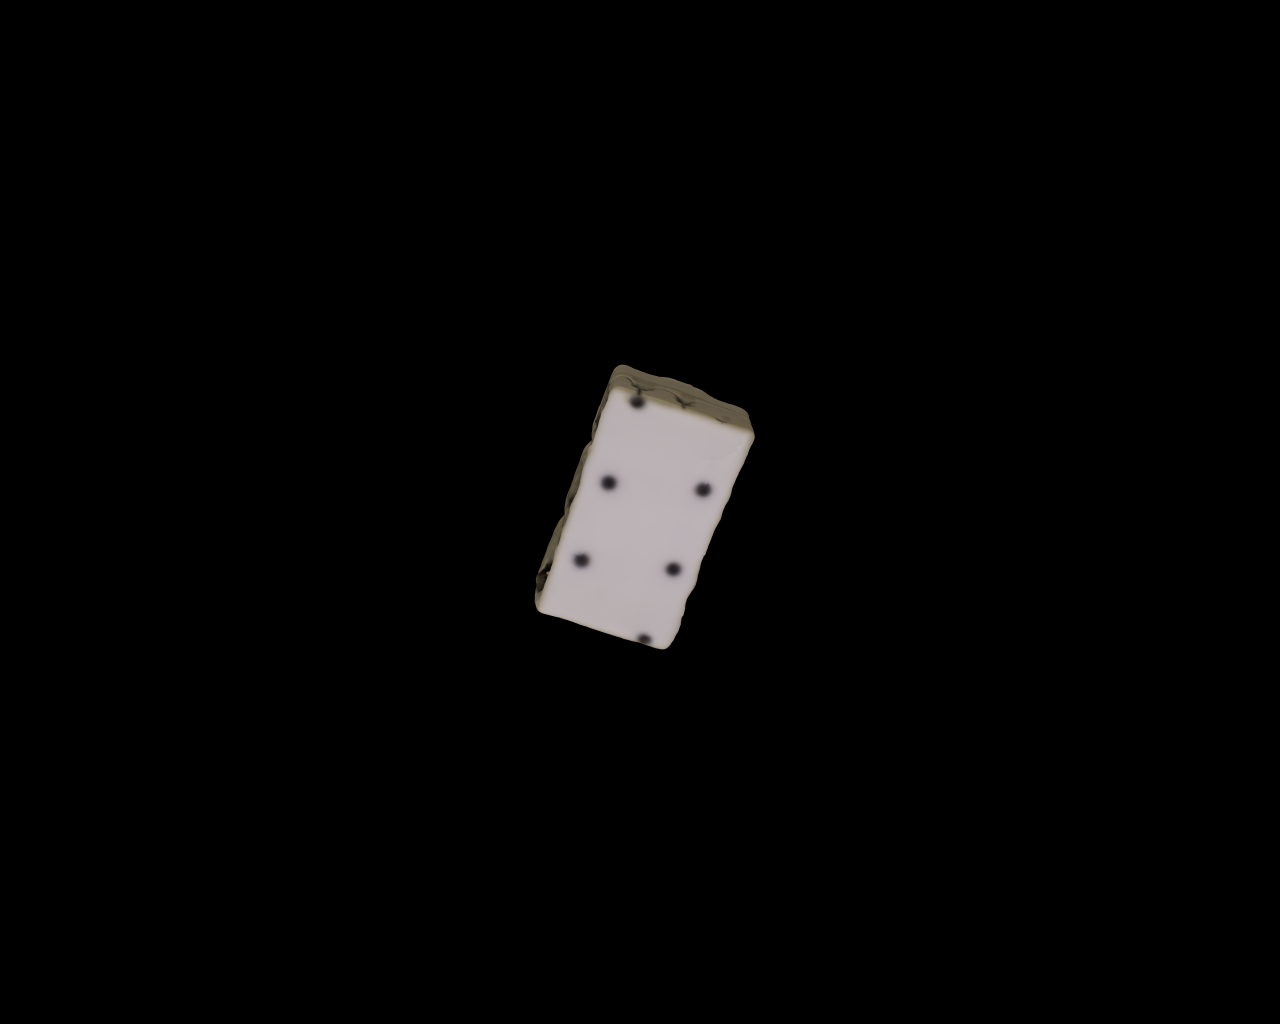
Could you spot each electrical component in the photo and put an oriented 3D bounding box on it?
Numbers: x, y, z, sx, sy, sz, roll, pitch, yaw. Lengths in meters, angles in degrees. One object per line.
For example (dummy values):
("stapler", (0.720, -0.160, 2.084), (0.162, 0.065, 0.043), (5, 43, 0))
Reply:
("electrical component", (0.001, -0.003, 0.650), (0.089, 0.150, 0.062), (19, 20, -7))
